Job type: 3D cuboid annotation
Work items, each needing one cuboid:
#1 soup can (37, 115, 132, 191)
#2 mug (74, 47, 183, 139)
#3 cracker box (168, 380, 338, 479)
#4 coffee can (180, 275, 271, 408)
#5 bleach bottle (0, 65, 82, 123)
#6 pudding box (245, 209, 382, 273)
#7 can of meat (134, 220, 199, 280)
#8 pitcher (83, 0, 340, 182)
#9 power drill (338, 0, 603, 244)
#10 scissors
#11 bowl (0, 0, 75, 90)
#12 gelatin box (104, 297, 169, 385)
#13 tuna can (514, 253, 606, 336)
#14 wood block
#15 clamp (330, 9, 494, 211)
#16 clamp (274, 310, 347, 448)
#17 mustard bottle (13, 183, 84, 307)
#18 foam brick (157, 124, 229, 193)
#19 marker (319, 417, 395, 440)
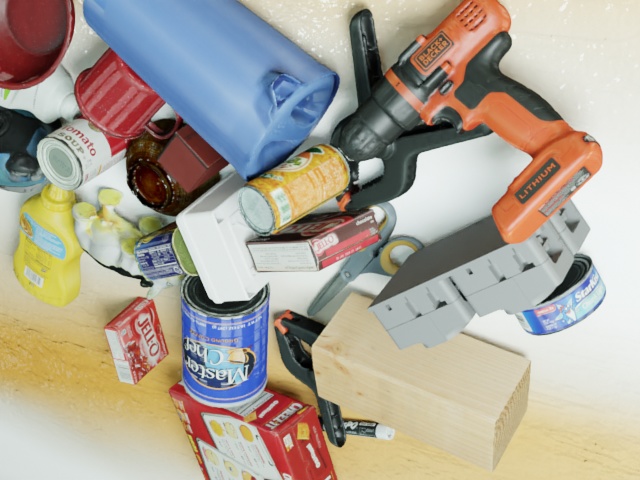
[{"bbox_3d":[-0.260,-0.107,1.204,0.069,0.102,0.068,19,129,26],"label":"soup can"},{"bbox_3d":[-0.192,-0.158,1.130,0.117,0.093,0.082,48,130,-6],"label":"mug"},{"bbox_3d":[-0.077,0.257,1.314,0.214,0.072,0.164,11,127,46],"label":"cracker box"},{"bbox_3d":[-0.110,0.110,1.243,0.103,0.102,0.140,22,130,23],"label":"coffee can"},{"bbox_3d":[-0.382,-0.201,1.257,0.251,0.068,0.103,30,130,13],"label":"bleach bottle"},{"bbox_3d":[-0.007,0.001,1.084,0.114,0.089,0.039,-6,105,53],"label":"pudding box"},{"bbox_3d":[-0.146,0.005,1.196,0.084,0.101,0.057,-11,103,46],"label":"can of meat"},{"bbox_3d":[-0.110,-0.175,1.040,0.243,0.144,0.149,41,123,10],"label":"pitcher"},{"bbox_3d":[0.124,-0.088,0.885,0.184,0.057,0.188,-45,68,15],"label":"power drill"},{"bbox_3d":[0.050,0.040,1.138,0.096,0.016,0.202,33,134,13],"label":"scissors"},{"bbox_3d":[-0.324,-0.246,1.167,0.162,0.055,0.162,5,103,22],"label":"bowl"},{"bbox_3d":[-0.234,0.129,1.368,0.030,0.073,0.089,9,123,31],"label":"gelatin box"},{"bbox_3d":[0.216,0.050,0.973,0.086,0.086,0.033,-18,110,42],"label":"tuna can"},{"bbox_3d":[0.104,0.145,1.108,0.206,0.090,0.090,20,141,24],"label":"wood block"},{"bbox_3d":[0.072,-0.095,1.012,0.165,0.036,0.210,36,136,14],"label":"clamp"},{"bbox_3d":[0.005,0.160,1.234,0.171,0.039,0.120,44,120,9],"label":"clamp"},{"bbox_3d":[-0.343,-0.005,1.365,0.096,0.058,0.192,36,135,16],"label":"mustard bottle"},{"bbox_3d":[-0.123,-0.097,1.127,0.053,0.078,0.051,47,136,2],"label":"foam brick"},{"bbox_3d":[0.034,0.224,1.274,0.121,0.020,0.020,-1,118,37],"label":"marker"}]
